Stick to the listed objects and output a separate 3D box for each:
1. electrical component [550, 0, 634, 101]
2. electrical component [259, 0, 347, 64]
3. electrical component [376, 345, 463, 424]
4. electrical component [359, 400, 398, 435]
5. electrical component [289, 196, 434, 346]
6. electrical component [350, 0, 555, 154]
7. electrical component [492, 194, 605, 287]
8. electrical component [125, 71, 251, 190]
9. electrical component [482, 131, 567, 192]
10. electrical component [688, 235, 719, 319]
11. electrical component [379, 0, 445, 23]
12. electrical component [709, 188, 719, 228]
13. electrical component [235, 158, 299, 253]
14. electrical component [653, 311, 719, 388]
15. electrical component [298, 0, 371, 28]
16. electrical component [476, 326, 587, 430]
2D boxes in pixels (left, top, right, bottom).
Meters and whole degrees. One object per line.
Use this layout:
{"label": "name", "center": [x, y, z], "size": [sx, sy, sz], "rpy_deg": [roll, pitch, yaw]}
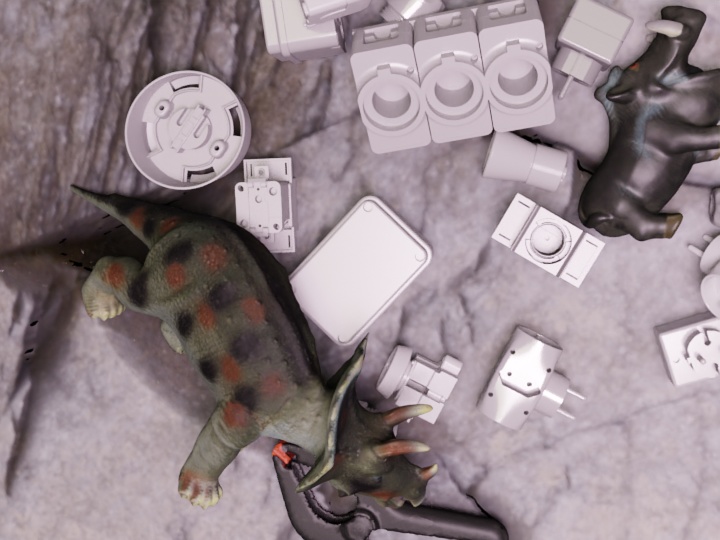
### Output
{"label": "electrical component", "center": [0.177, -0.171, 0.860], "size": [0.047, 0.066, 0.076], "rpy_deg": [27, 98, 5]}
{"label": "electrical component", "center": [-0.050, -0.231, 0.882], "size": [0.057, 0.078, 0.113], "rpy_deg": [-8, 94, 6]}
{"label": "electrical component", "center": [0.047, 0.095, 0.915], "size": [0.055, 0.048, 0.066], "rpy_deg": [27, 99, -2]}
{"label": "electrical component", "center": [0.001, 0.134, 0.926], "size": [0.062, 0.043, 0.043], "rpy_deg": [13, 97, 6]}
{"label": "electrical component", "center": [0.000, 0.000, 0.906], "size": [0.078, 0.057, 0.113], "rpy_deg": [44, 100, 2]}
{"label": "electrical component", "center": [0.075, -0.154, 0.861], "size": [0.150, 0.061, 0.089], "rpy_deg": [-9, 124, 9]}
{"label": "electrical component", "center": [0.154, -0.025, 0.879], "size": [0.081, 0.064, 0.042], "rpy_deg": [31, 100, 5]}
{"label": "electrical component", "center": [-0.143, -0.118, 0.912], "size": [0.099, 0.064, 0.099], "rpy_deg": [1, 95, 8]}
{"label": "electrical component", "center": [0.138, -0.089, 0.887], "size": [0.065, 0.044, 0.044], "rpy_deg": [17, 98, 2]}
{"label": "electrical component", "center": [0.301, -0.004, 0.862], "size": [0.077, 0.043, 0.079], "rpy_deg": [-30, 48, -24]}
{"label": "electrical component", "center": [0.036, -0.209, 0.889], "size": [0.043, 0.043, 0.062], "rpy_deg": [45, 101, 2]}
{"label": "electrical component", "center": [0.316, -0.050, 0.868], "size": [0.061, 0.035, 0.035], "rpy_deg": [3, 96, 6]}
{"label": "electrical component", "center": [-0.079, -0.054, 0.910], "size": [0.042, 0.064, 0.081], "rpy_deg": [-2, 95, 9]}
{"label": "electrical component", "center": [0.279, 0.064, 0.863], "size": [0.066, 0.077, 0.047], "rpy_deg": [-18, 93, 9]}
{"label": "electrical component", "center": [-0.027, -0.240, 0.808], "size": [0.061, 0.062, 0.096], "rpy_deg": [-19, 95, -3]}
{"label": "electrical component", "center": [0.150, 0.098, 0.901], "size": [0.079, 0.043, 0.077], "rpy_deg": [27, 98, 4]}
